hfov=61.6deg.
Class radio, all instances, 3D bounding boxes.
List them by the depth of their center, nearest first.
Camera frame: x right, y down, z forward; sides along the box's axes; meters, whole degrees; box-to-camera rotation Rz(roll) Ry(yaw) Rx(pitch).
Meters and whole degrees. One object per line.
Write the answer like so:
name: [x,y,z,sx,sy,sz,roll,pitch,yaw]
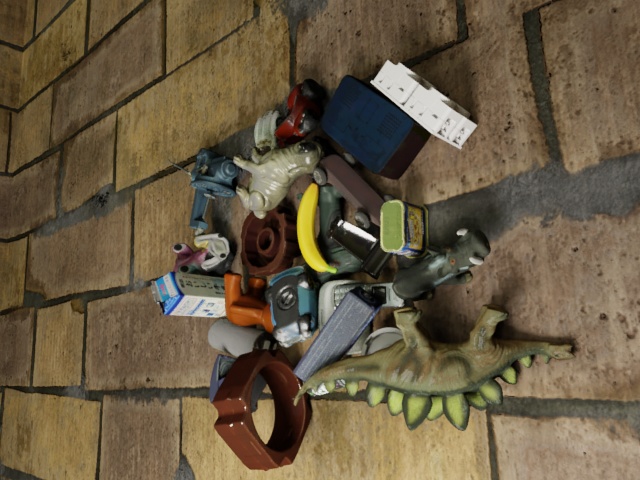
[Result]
radio: [0.106,-0.230,1.101,0.230,0.073,0.131,48,115,38]

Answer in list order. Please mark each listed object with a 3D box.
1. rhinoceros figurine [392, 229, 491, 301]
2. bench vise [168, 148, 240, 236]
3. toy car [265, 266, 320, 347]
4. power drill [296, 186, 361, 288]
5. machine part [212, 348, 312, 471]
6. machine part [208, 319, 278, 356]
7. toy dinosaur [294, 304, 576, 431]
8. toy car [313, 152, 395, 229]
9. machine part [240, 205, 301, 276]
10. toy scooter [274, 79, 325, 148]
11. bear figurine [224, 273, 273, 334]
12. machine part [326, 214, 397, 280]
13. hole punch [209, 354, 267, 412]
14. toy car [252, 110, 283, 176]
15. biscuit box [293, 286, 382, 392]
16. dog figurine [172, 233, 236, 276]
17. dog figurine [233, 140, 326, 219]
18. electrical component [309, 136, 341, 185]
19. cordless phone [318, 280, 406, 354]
rhinoceros figurine: [0.209,0.042,0.932,0.190,0.112,0.073,-33,59,35]
bench vise: [-0.304,-0.126,1.419,0.224,0.128,0.240,4,78,41]
toy car: [-0.040,0.141,1.099,0.109,0.102,0.162,-27,56,24]
power drill: [-0.002,-0.003,1.153,0.232,0.086,0.207,-16,68,38]
machine part: [-0.113,0.339,1.086,0.087,0.201,0.200,-18,116,32]
machine part: [-0.188,0.240,1.278,0.243,0.079,0.079,8,88,42]
toy dinosaur: [0.169,0.210,0.898,0.472,0.105,0.198,-6,84,22]
toy car: [0.071,-0.098,1.088,0.202,0.089,0.053,48,154,23]
machine part: [-0.118,0.002,1.272,0.179,0.056,0.179,-10,75,41]
toy scooter: [-0.052,-0.277,1.225,0.135,0.075,0.184,-41,31,37]
bear figurine: [-0.123,0.146,1.210,0.196,0.120,0.132,-1,78,40]
machine part: [0.075,0.010,1.039,0.139,0.039,0.084,38,92,6]
hole punch: [-0.195,0.330,1.237,0.092,0.142,0.115,23,84,40]
toy car: [-0.127,-0.221,1.318,0.074,0.056,0.201,-6,79,41]
biscuit box: [0.033,0.183,1.001,0.063,0.059,0.202,37,106,14]
dog figurine: [-0.318,0.092,1.413,0.108,0.191,0.219,60,155,28]
dog figurine: [-0.076,-0.130,1.177,0.191,0.121,0.172,4,122,25]
electrical component: [0.010,-0.169,1.191,0.074,0.047,0.119,-55,52,21]
cordless phone: [0.089,0.148,1.044,0.184,0.088,0.146,-8,77,36]
